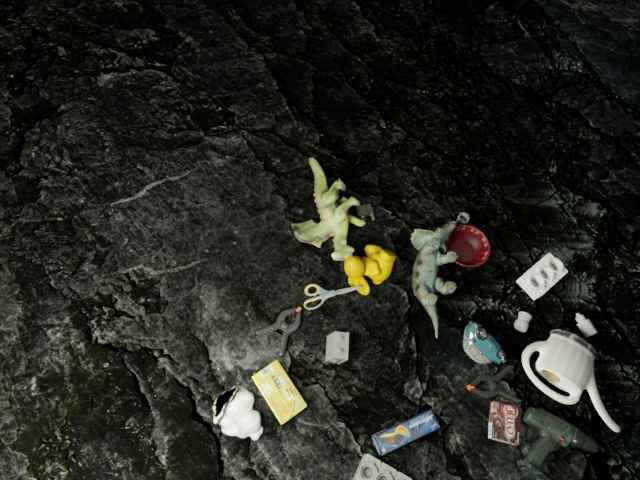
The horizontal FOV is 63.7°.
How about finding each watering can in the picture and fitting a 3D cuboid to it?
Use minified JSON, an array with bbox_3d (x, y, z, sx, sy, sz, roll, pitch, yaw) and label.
[{"bbox_3d":[0.819,0.430,1.646,0.349,0.102,0.228,33,66,10],"label":"watering can"}]

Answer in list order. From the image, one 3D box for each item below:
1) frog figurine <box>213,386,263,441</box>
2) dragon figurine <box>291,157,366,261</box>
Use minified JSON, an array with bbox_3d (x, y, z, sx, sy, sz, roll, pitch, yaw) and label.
[{"bbox_3d":[-0.236,0.519,1.537,0.157,0.121,0.140,42,54,-25],"label":"frog figurine"},{"bbox_3d":[0.006,-0.092,1.833,0.244,0.120,0.415,-36,68,-10],"label":"dragon figurine"}]
